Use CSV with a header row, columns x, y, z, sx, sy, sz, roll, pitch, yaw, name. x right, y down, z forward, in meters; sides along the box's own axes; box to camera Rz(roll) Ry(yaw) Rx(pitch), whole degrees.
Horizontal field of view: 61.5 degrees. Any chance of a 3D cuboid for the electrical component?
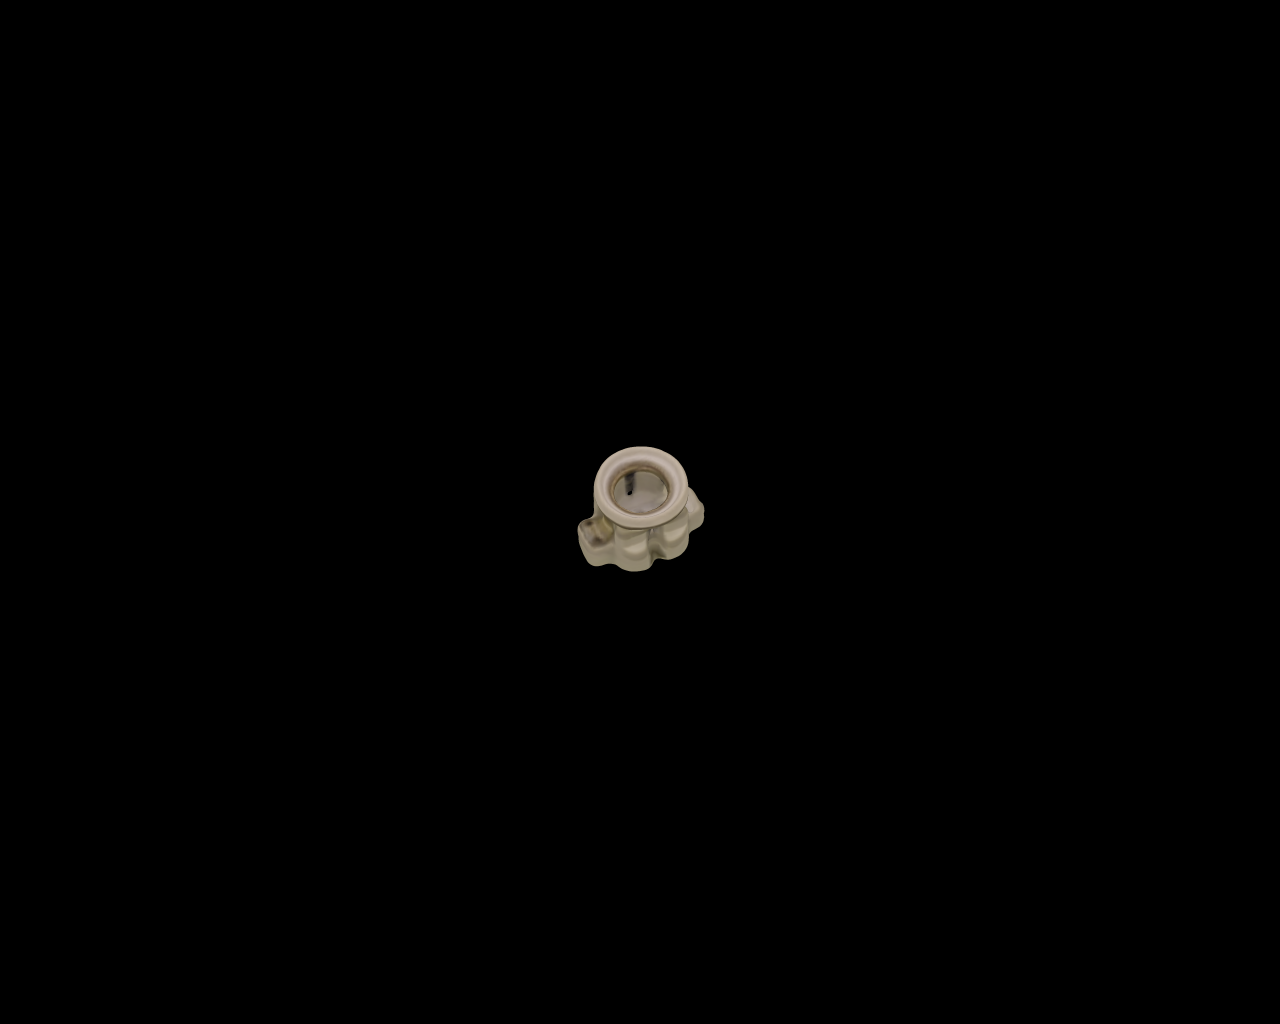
x,y,z,sx,sy,sz,roll,pitch,yaw,name
0.001,-0.003,0.650,0.078,0.058,0.056,-20,-31,-13,electrical component
